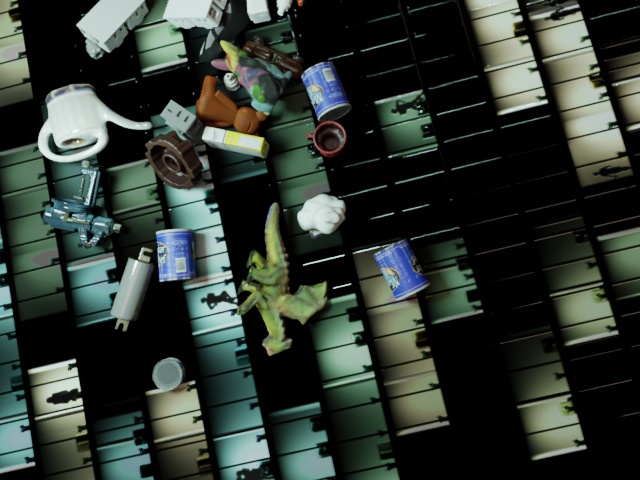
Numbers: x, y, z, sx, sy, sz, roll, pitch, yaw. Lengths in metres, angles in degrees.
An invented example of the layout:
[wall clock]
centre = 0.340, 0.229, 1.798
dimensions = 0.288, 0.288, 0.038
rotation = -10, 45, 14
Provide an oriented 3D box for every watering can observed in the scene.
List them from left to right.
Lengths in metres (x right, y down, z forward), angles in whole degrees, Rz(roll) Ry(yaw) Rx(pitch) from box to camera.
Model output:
[watering can]
centre = -0.677, -0.360, 1.525
dimensions = 0.347, 0.103, 0.226
rotation = -19, 82, 3

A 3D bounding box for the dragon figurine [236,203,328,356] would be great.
[dragon figurine]
centre = -0.094, 0.124, 1.442
dimensions = 0.242, 0.122, 0.411
rotation = 20, 87, -11

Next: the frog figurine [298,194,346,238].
[frog figurine]
centre = 0.004, -0.071, 1.410
dimensions = 0.137, 0.158, 0.123
rotation = -11, 82, 4
